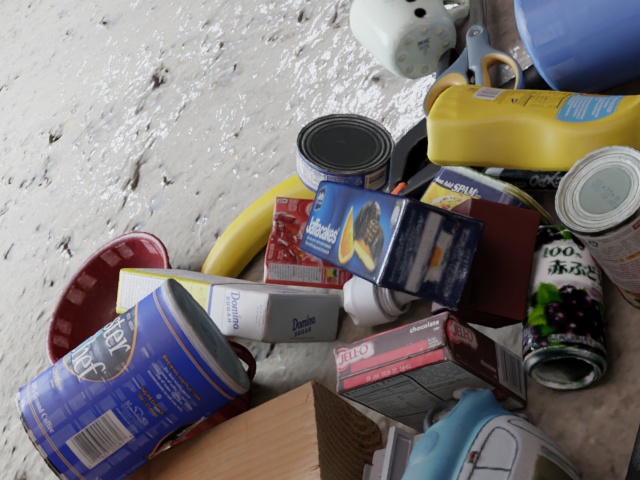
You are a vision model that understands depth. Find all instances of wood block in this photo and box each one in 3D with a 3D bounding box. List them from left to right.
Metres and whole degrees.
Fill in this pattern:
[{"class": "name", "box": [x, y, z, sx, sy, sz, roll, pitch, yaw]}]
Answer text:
[{"class": "wood block", "box": [-0.059, 0.195, 0.792, 0.206, 0.090, 0.091, -28, 45, 24]}]

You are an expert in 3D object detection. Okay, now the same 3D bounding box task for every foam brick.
[{"class": "foam brick", "box": [0.113, 0.016, 0.734, 0.051, 0.053, 0.078, 140, 143, -76]}]

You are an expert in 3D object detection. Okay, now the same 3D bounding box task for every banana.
[{"class": "banana", "box": [-0.042, -0.014, 0.983, 0.198, 0.037, 0.069, -31, 42, 21]}]

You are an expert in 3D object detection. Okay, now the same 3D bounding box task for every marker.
[{"class": "marker", "box": [0.180, -0.045, 0.815, 0.121, 0.020, 0.020, 5, 63, 45]}]

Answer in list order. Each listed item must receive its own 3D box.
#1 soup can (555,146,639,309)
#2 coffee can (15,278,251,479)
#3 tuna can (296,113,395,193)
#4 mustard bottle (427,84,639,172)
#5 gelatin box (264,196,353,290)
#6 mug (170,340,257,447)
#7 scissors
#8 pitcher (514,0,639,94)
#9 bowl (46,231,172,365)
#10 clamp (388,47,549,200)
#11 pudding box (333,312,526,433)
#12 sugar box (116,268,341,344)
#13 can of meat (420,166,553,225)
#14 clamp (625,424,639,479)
[{"class": "soup can", "box": [0.205, -0.006, 0.695, 0.069, 0.102, 0.068, -25, 44, 27]}, {"class": "coffee can", "box": [-0.137, 0.110, 0.792, 0.140, 0.102, 0.103, -36, 40, 1]}, {"class": "tuna can", "box": [0.022, -0.073, 0.940, 0.086, 0.034, 0.086, 1, 43, -1]}, {"class": "mustard bottle", "box": [0.180, -0.078, 0.769, 0.192, 0.058, 0.096, 6, 21, 25]}, {"class": "gelatin box", "box": [-0.006, 0.001, 0.901, 0.073, 0.030, 0.089, 5, 40, 2]}, {"class": "mug", "box": [-0.104, 0.126, 0.895, 0.117, 0.081, 0.093, -39, 40, 14]}, {"class": "scissors", "box": [0.121, -0.161, 0.919, 0.096, 0.016, 0.202, -28, 39, 13]}, {"class": "pitcher", "box": [0.271, -0.183, 0.767, 0.243, 0.145, 0.149, -21, 35, 35]}, {"class": "bowl", "box": [-0.190, 0.073, 1.038, 0.162, 0.055, 0.162, -25, 45, 27]}, {"class": "clamp", "box": [0.120, -0.093, 0.896, 0.120, 0.039, 0.171, 5, 62, 49]}, {"class": "pudding box", "box": [0.077, 0.093, 0.727, 0.090, 0.113, 0.039, -20, 55, 30]}, {"class": "sugar box", "box": [-0.080, 0.055, 0.903, 0.177, 0.093, 0.048, 10, 93, 40]}, {"class": "can of meat", "box": [0.112, -0.006, 0.817, 0.084, 0.057, 0.102, -55, 39, -4]}, {"class": "clamp", "box": [0.178, 0.182, 0.602, 0.210, 0.036, 0.164, -55, 16, 15]}]
